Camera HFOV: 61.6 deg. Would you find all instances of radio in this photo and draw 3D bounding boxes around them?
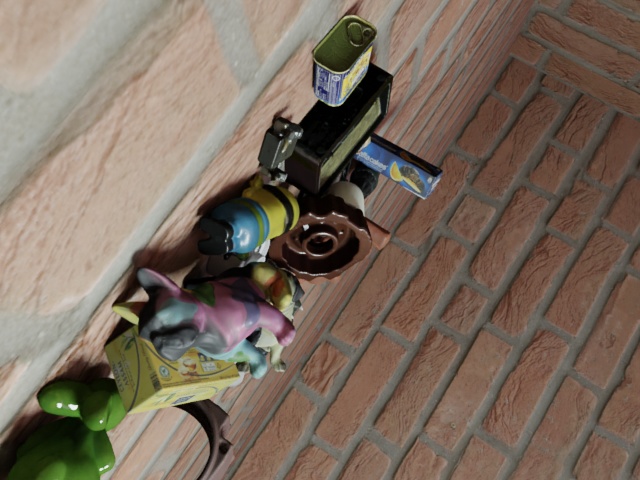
[{"bbox_3d":[0.033,-0.189,0.910,0.229,0.073,0.131,-53,168,-18],"label":"radio"}]

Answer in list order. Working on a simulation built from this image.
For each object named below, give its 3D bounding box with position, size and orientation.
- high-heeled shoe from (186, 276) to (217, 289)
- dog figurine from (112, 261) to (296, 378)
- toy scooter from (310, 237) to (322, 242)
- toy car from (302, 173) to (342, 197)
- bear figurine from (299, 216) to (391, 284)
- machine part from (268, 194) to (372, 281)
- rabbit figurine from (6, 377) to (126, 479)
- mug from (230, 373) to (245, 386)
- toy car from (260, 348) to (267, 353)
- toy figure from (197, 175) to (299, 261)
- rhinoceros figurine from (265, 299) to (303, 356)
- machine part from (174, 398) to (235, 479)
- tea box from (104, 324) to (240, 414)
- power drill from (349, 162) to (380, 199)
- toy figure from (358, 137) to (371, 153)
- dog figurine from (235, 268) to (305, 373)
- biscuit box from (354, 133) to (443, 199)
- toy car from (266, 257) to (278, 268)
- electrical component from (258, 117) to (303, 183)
[{"bbox_3d":[-0.201,0.136,0.882,0.249,0.145,0.086,-39,-134,37],"label":"high-heeled shoe"},{"bbox_3d":[-0.145,0.081,0.694,0.108,0.219,0.192,-46,-145,28],"label":"dog figurine"},{"bbox_3d":[-0.022,0.003,1.213,0.135,0.075,0.183,-46,169,-40],"label":"toy scooter"},{"bbox_3d":[-0.016,-0.071,1.070,0.073,0.056,0.201,-39,158,-58],"label":"toy car"},{"bbox_3d":[0.036,0.036,1.114,0.120,0.132,0.195,-21,145,-54],"label":"bear figurine"},{"bbox_3d":[-0.002,-0.003,0.936,0.056,0.179,0.179,-100,-157,-43],"label":"machine part"},{"bbox_3d":[-0.299,0.233,0.654,0.170,0.121,0.159,-72,176,-48],"label":"rabbit figurine"},{"bbox_3d":[-0.186,0.247,1.167,0.109,0.081,0.107,-19,132,-66],"label":"mug"},{"bbox_3d":[-0.118,0.155,1.132,0.109,0.103,0.161,-53,165,-60],"label":"toy car"},{"bbox_3d":[-0.098,-0.025,0.768,0.082,0.089,0.180,-55,174,29],"label":"toy figure"},{"bbox_3d":[-0.116,0.195,1.243,0.190,0.112,0.073,-53,169,23],"label":"rhinoceros figurine"},{"bbox_3d":[-0.241,0.302,0.770,0.201,0.201,0.087,-48,163,-37],"label":"machine part"},{"bbox_3d":[-0.195,0.168,0.731,0.068,0.098,0.169,-36,157,18],"label":"tea box"},{"bbox_3d":[0.078,-0.097,1.293,0.232,0.086,0.207,-65,175,-52],"label":"power drill"},{"bbox_3d":[0.069,-0.203,1.077,0.064,0.058,0.154,-38,179,23],"label":"toy figure"},{"bbox_3d":[-0.107,0.122,0.979,0.121,0.173,0.190,3,109,-44],"label":"dog figurine"},{"bbox_3d":[0.171,-0.172,1.209,0.063,0.203,0.059,-39,156,-53],"label":"biscuit box"},{"bbox_3d":[-0.095,0.064,1.063,0.089,0.053,0.202,-36,177,19],"label":"toy car"},{"bbox_3d":[-0.055,-0.129,0.777,0.078,0.045,0.102,-38,159,-55],"label":"electrical component"}]
